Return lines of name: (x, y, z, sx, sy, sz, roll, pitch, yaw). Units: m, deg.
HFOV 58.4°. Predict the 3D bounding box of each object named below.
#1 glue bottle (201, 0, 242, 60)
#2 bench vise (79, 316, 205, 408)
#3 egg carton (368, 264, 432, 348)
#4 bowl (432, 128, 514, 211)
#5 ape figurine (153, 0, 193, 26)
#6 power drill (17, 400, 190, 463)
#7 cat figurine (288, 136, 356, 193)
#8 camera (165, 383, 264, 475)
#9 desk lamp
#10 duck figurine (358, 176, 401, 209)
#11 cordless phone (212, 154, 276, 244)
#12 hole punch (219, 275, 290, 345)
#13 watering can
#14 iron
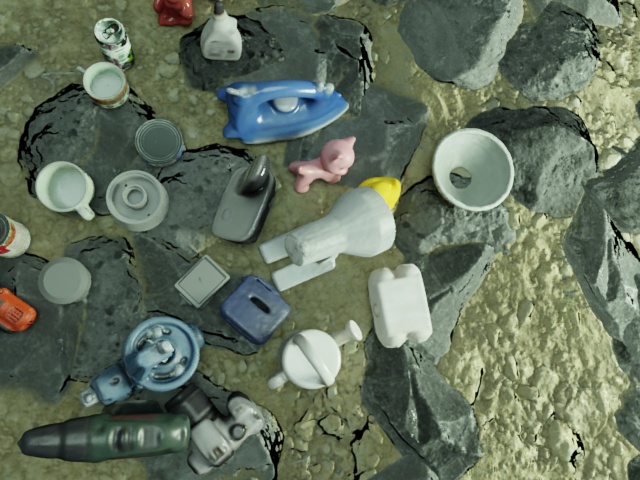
glue bottle: (-0.182, -0.386, 1.051, 0.078, 0.173, 0.037, 2, 80, -8)
bench vise: (-0.278, 0.209, 0.911, 0.121, 0.219, 0.207, 41, 77, 0)
egg carton: (0.147, 0.122, 1.071, 0.107, 0.069, 0.150, -10, 82, -10)
bowl: (0.292, -0.131, 1.134, 0.167, 0.074, 0.167, 2, 80, -9)
ape figurine: (-0.275, -0.451, 1.089, 0.078, 0.092, 0.076, 38, 77, -1)
power drill: (-0.317, 0.300, 0.895, 0.230, 0.208, 0.075, 0, 80, -9)
cat figurine: (0.010, -0.145, 1.069, 0.128, 0.117, 0.067, -20, 84, -12)
camera: (-0.186, 0.303, 0.971, 0.143, 0.100, 0.137, -39, 88, -13)
desk lamp: (0.009, 0.004, 0.995, 0.203, 0.213, 0.118, -24, 85, -12)
duck figurine: (0.113, -0.088, 1.092, 0.105, 0.086, 0.077, -32, 86, -13)
cordless phone: (-0.130, -0.072, 1.000, 0.094, 0.185, 0.148, 18, 78, -5)
hole punch: (-0.116, 0.121, 1.018, 0.108, 0.091, 0.101, 39, 77, -1)
watering can: (-0.011, 0.195, 0.969, 0.101, 0.194, 0.173, 36, 77, -1)
iron: (-0.059, -0.263, 1.066, 0.258, 0.141, 0.119, -10, 82, -10)
